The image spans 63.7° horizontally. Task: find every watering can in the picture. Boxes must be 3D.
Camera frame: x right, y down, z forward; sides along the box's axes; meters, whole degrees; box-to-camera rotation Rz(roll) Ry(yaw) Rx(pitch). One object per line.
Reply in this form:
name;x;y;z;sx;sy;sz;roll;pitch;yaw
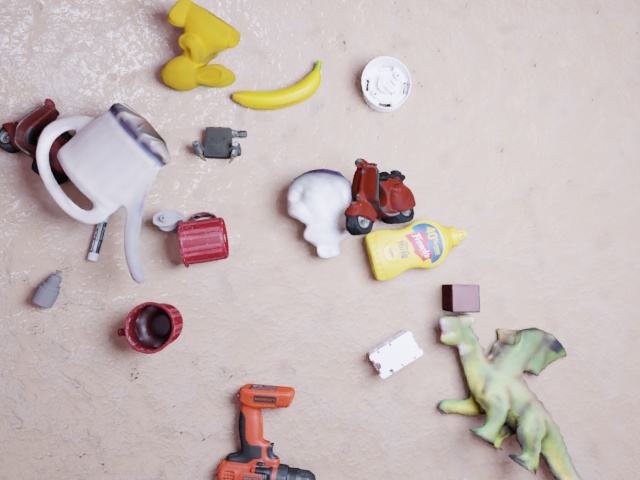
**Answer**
watering can;-0.369;-0.108;0.952;0.225;0.103;0.349;-42;84;-2

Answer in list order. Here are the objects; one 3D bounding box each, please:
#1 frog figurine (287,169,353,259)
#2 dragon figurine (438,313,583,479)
frog figurine;0.003;-0.049;0.976;0.137;0.121;0.162;9;72;-17
dragon figurine;0.378;0.277;0.943;0.411;0.121;0.245;32;77;3
